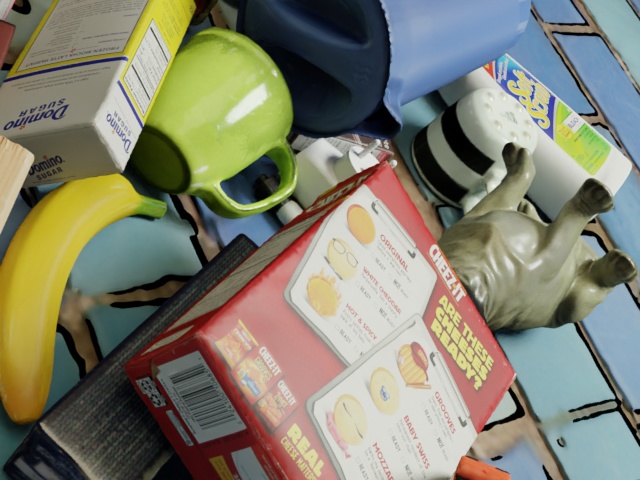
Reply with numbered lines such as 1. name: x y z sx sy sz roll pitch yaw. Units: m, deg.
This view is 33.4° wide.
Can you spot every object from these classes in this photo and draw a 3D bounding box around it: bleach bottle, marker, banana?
1. bleach bottle: 0.161 -0.121 0.957 0.251 0.068 0.102 44 41 3
2. marker: -0.005 0.001 0.761 0.121 0.020 0.020 50 42 7
3. banana: -0.149 0.016 0.623 0.069 0.037 0.197 34 43 -10

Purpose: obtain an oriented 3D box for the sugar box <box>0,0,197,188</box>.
1. sugar box: -0.147 -0.108 0.682 0.048 0.093 0.176 64 28 -42

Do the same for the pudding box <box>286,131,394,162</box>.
1. pudding box: 0.002 -0.109 0.838 0.089 0.039 0.113 12 51 -31

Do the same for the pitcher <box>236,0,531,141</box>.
1. pitcher: 0.054 -0.176 0.807 0.145 0.149 0.242 13 25 34

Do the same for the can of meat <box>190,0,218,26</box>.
1. can of meat: -0.112 -0.205 0.780 0.083 0.102 0.057 -3 59 -42

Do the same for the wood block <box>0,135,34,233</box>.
1. wood block: -0.224 0.031 0.515 0.090 0.090 0.206 28 44 -19

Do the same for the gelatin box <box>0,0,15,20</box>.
1. gelatin box: -0.224 -0.191 0.689 0.073 0.089 0.030 44 42 -1

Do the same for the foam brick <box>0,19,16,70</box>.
1. foam brick: -0.234 -0.113 0.648 0.078 0.053 0.051 21 47 -23

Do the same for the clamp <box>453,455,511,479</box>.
1. clamp: 0.075 0.174 0.594 0.039 0.172 0.120 18 33 5

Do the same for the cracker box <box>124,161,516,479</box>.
1. cracker box: 0.011 0.075 0.602 0.164 0.072 0.213 58 39 -10
